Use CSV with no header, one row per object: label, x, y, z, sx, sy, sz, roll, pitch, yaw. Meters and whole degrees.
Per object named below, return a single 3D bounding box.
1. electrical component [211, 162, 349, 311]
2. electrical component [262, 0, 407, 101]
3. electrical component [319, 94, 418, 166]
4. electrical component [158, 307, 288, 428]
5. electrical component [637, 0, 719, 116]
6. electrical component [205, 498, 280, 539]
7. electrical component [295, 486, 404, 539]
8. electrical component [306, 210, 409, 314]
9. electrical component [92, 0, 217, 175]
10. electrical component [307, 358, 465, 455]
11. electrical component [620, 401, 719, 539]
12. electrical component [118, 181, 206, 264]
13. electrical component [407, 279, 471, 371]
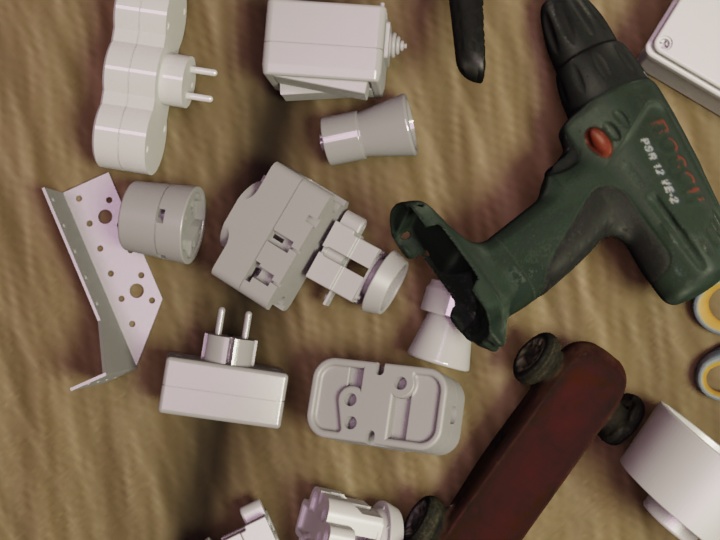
electrical component,-0.059,-0.025,0.748,0.056,0.050,0.089,32,95,14
electrical component,-0.016,-0.150,0.748,0.096,0.062,0.061,5,89,4
electrical component,0.004,-0.096,0.756,0.065,0.044,0.044,-11,88,8
electrical component,-0.092,0.064,0.746,0.083,0.047,0.075,9,89,-9
electrical component,0.264,-0.163,0.733,0.109,0.056,0.108,32,91,4
electrical component,-0.082,0.202,0.751,0.055,0.048,0.066,-25,86,-5
electrical component,-0.006,0.183,0.734,0.057,0.078,0.058,15,89,-17
electrical component,0.000,0.000,0.752,0.055,0.048,0.066,29,90,12
electrical component,-0.138,-0.135,0.761,0.074,0.052,0.138,9,89,4
electrical component,0.020,0.094,0.732,0.095,0.059,0.053,4,78,21
electrical component,0.220,0.144,0.704,0.108,0.108,0.060,39,97,4
electrical component,-0.140,-0.035,0.758,0.047,0.055,0.055,9,89,8
electrical component,0.061,0.038,0.746,0.045,0.045,0.055,16,89,4
